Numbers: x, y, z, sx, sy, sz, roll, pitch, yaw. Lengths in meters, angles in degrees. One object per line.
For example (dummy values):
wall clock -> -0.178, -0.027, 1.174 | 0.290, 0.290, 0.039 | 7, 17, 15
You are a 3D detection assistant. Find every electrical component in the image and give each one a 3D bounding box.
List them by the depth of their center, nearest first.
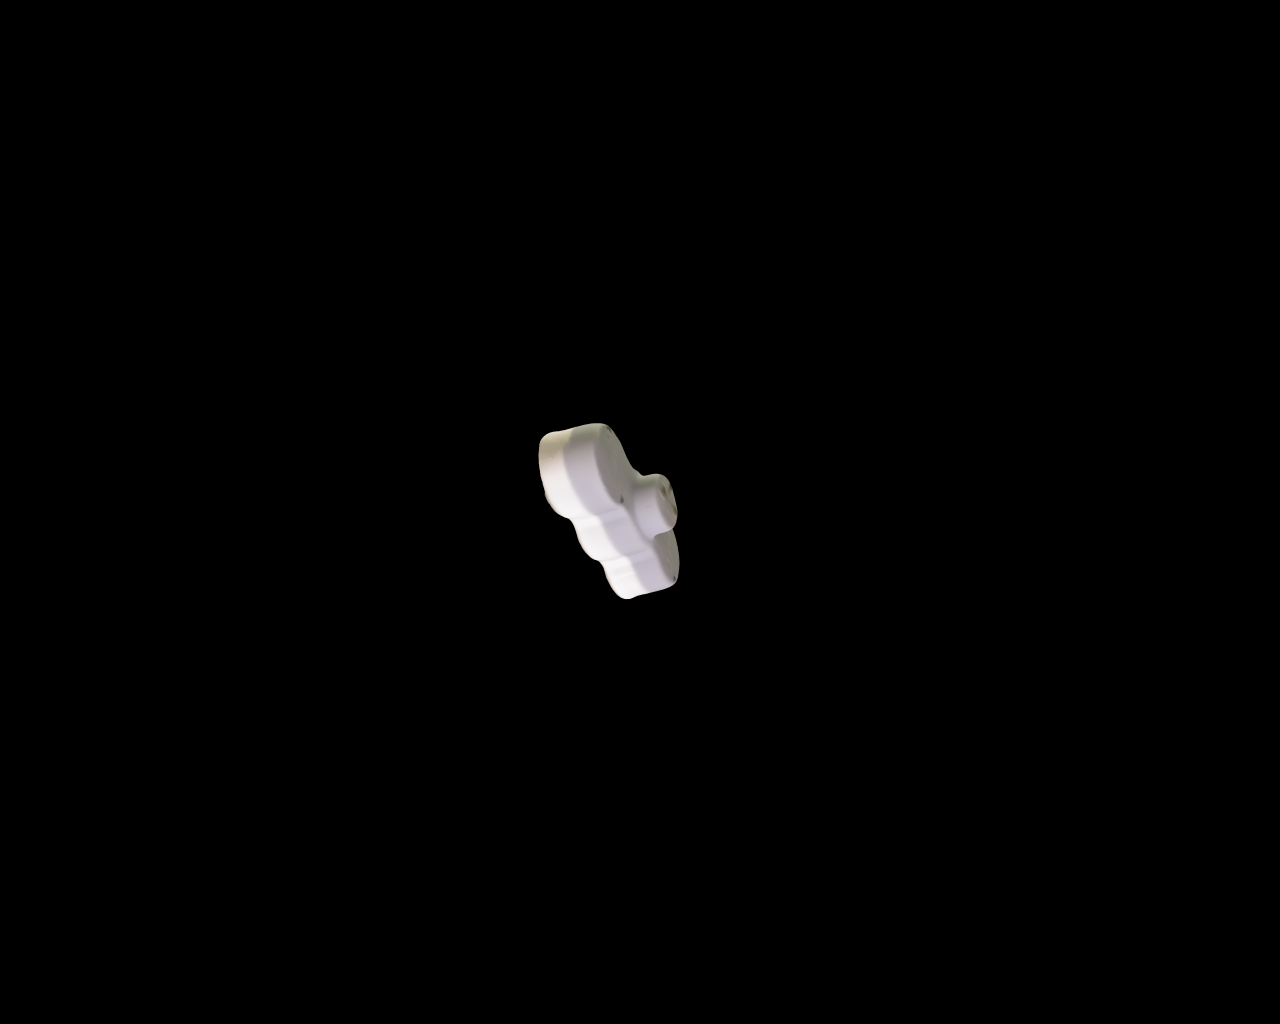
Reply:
electrical component -> 0.001, -0.003, 0.650 | 0.074, 0.052, 0.138 | -14, -42, 17
